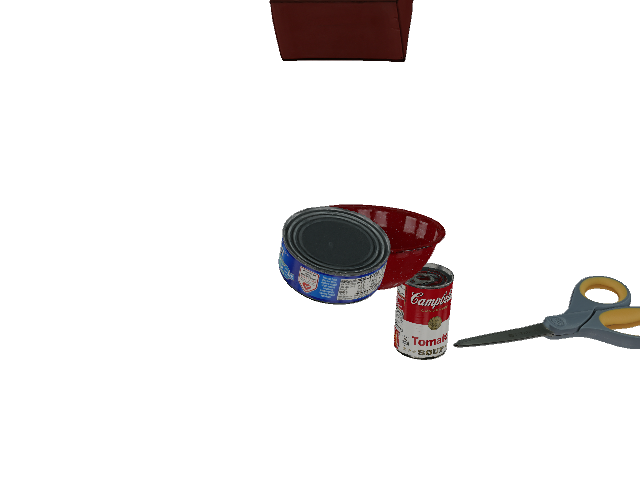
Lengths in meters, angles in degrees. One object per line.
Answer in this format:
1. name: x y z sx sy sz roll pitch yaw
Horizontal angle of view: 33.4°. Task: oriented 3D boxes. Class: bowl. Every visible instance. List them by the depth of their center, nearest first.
1. bowl: 0.046 0.010 1.094 0.162 0.055 0.162 2 17 -1

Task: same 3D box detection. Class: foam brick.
1. foam brick: 0.014 -0.143 0.638 0.078 0.053 0.051 2 -32 13

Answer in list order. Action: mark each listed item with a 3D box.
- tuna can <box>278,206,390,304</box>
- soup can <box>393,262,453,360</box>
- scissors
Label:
1. tuna can: 0.010 0.011 0.840 0.086 0.034 0.086 7 37 -6
2. soup can: 0.126 0.087 1.315 0.068 0.102 0.068 2 24 -1
3. scissors: 0.192 0.059 0.873 0.201 0.016 0.096 3 33 -13
